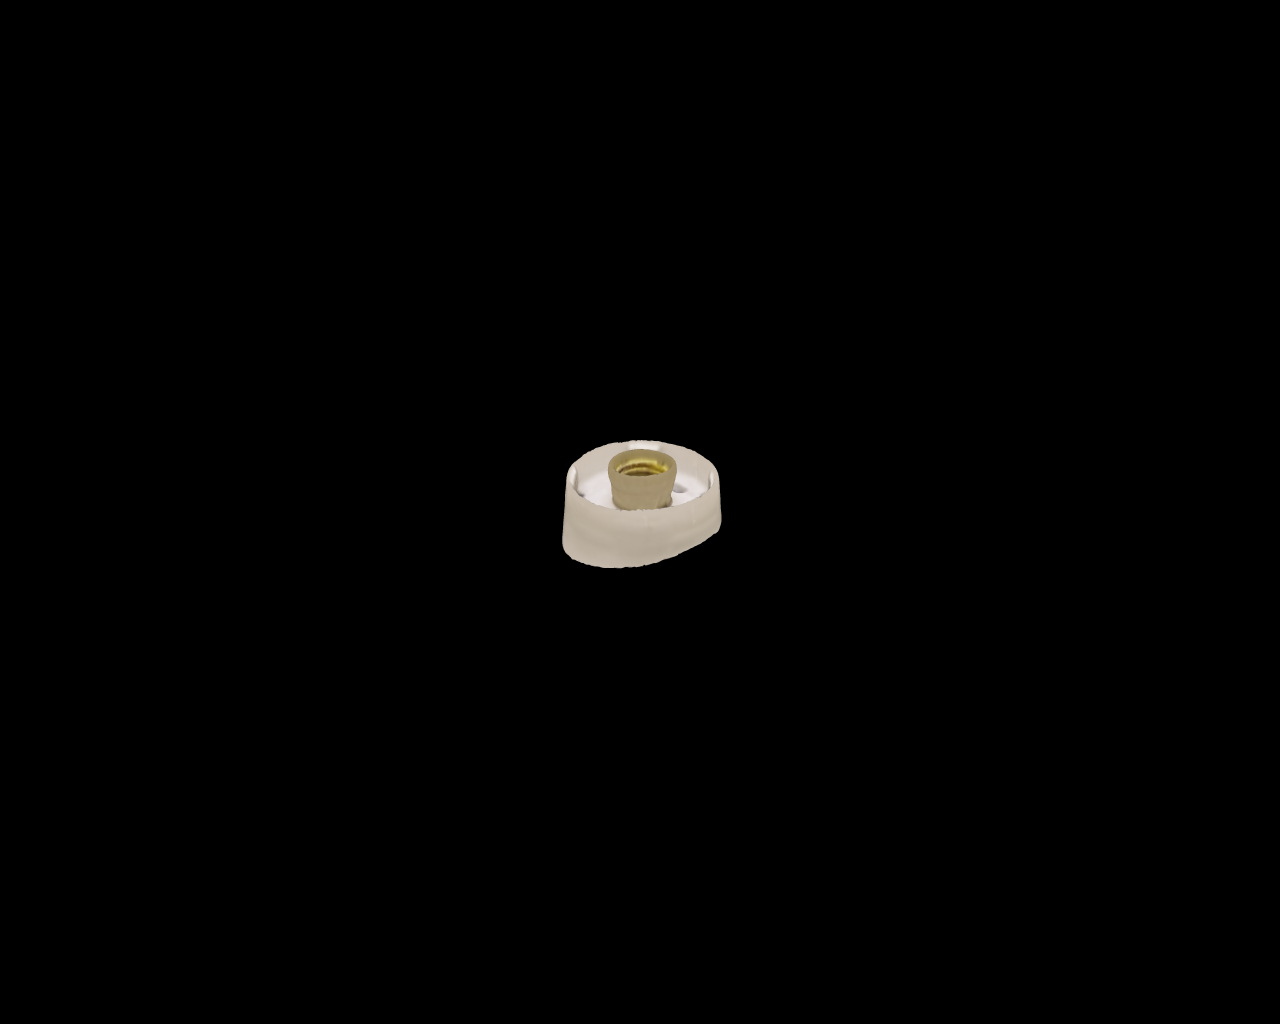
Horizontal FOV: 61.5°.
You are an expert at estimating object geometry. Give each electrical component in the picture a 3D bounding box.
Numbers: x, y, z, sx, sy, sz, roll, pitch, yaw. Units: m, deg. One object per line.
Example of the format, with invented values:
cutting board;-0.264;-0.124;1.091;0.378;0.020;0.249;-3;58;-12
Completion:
electrical component;0.001;-0.003;0.650;0.099;0.064;0.099;0;31;0
